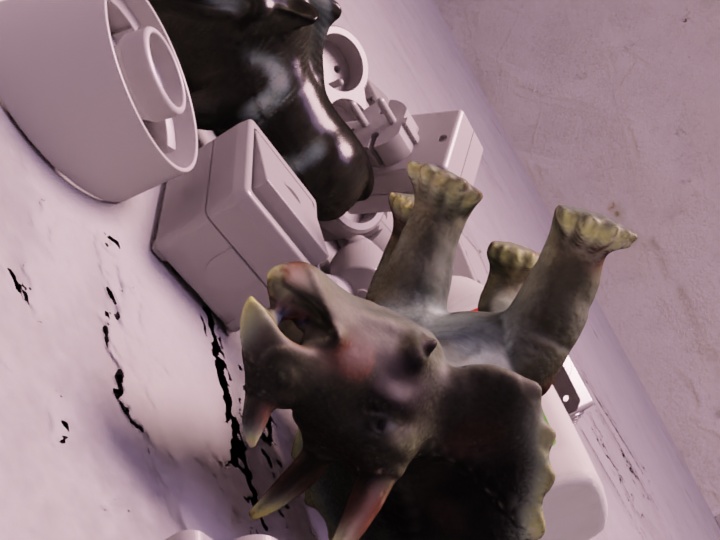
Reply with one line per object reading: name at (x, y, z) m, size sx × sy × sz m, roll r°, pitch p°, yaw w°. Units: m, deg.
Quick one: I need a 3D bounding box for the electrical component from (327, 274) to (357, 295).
electrical component at (-0.017, 0.020, 0.622) m, size 0.035 × 0.035 × 0.061 m, roll 62°, pitch 12°, yaw 7°

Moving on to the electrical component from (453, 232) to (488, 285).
electrical component at (0.076, 0.016, 0.893) m, size 0.061 × 0.061 × 0.096 m, roll 45°, pitch 20°, yaw -45°

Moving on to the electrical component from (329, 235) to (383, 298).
electrical component at (0.000, 0.000, 0.706) m, size 0.040 × 0.040 × 0.078 m, roll 53°, pitch 16°, yaw -25°

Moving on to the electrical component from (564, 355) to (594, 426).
electrical component at (0.139, 0.093, 0.892) m, size 0.099 × 0.048 × 0.099 m, roll 63°, pitch -25°, yaw 14°

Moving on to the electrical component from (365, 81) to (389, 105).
electrical component at (0.010, -0.115, 0.944) m, size 0.095 × 0.054 × 0.059 m, roll 64°, pitch 15°, yaw 18°

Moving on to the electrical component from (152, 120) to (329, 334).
electrical component at (-0.055, -0.028, 0.529) m, size 0.061 × 0.061 × 0.096 m, roll 52°, pitch 16°, yaw -29°

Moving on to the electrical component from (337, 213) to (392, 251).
electrical component at (0.006, -0.027, 0.774) m, size 0.081 × 0.043 × 0.043 m, roll 47°, pitch 19°, yaw -40°

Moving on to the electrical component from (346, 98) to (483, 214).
electrical component at (0.019, -0.076, 0.644) m, size 0.075 × 0.083 × 0.047 m, roll 53°, pitch 45°, yaw -44°

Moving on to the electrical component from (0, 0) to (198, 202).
electrical component at (-0.114, -0.079, 0.474) m, size 0.099 × 0.064 × 0.099 m, roll -17°, pitch 90°, yaw -80°

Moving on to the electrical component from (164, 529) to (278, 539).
electrical component at (-0.034, 0.121, 0.316) m, size 0.078 × 0.058 × 0.057 m, roll 49°, pitch 15°, yaw -37°

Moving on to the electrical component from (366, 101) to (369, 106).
electrical component at (-0.034, -0.127, 0.808) m, size 0.113 × 0.057 × 0.078 m, roll 63°, pitch 14°, yaw 12°

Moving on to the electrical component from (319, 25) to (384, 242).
electrical component at (-0.031, -0.087, 0.725) m, size 0.052 × 0.074 × 0.138 m, roll -5°, pitch 86°, yaw -40°
